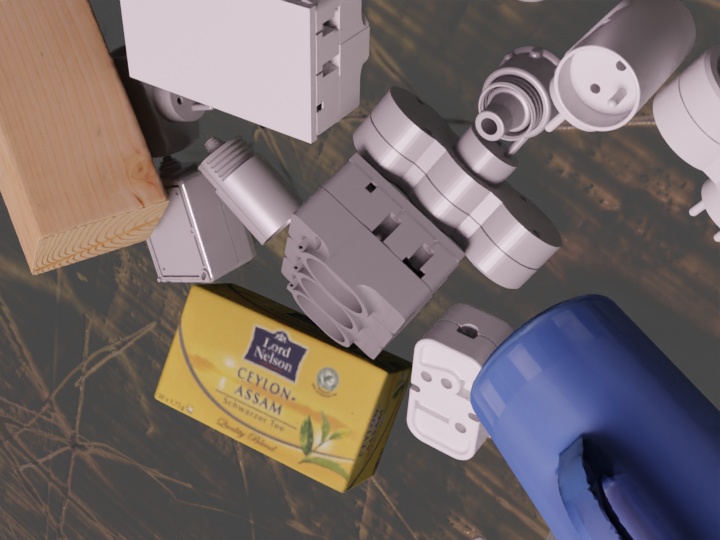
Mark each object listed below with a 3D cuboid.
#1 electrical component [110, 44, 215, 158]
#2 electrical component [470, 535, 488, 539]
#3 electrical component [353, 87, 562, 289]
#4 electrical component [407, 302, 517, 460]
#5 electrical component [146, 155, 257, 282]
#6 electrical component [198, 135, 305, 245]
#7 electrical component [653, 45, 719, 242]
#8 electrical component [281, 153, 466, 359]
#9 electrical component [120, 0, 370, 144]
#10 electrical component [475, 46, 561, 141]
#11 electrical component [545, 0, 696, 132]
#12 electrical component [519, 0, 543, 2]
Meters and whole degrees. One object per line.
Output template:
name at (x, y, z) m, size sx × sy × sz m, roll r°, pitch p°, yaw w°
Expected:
electrical component at (-0.135, -0.124, 0.766) m, size 0.079 × 0.043 × 0.077 m, roll 4°, pitch 123°, yaw 38°
electrical component at (0.102, 0.238, 0.845) m, size 0.043 × 0.043 × 0.062 m, roll -3°, pitch 117°, yaw 41°
electrical component at (0.068, -0.061, 0.639) m, size 0.138 × 0.052 × 0.073 m, roll 44°, pitch 114°, yaw 4°
electrical component at (0.072, 0.073, 0.731) m, size 0.054 × 0.059 × 0.095 m, roll 25°, pitch 134°, yaw 24°
electrical component at (-0.125, -0.044, 0.810) m, size 0.062 × 0.061 × 0.096 m, roll 0°, pitch 112°, yaw 40°
electrical component at (-0.080, -0.062, 0.767) m, size 0.081 × 0.043 × 0.043 m, roll 48°, pitch 139°, yaw -1°
electrical component at (0.199, -0.040, 0.543) m, size 0.138 × 0.052 × 0.073 m, roll 46°, pitch 138°, yaw 1°
electrical component at (0.000, 0.000, 0.687) m, size 0.089 × 0.061 × 0.150 m, roll 43°, pitch 165°, yaw 5°
electrical component at (-0.074, -0.152, 0.678) m, size 0.150 × 0.062 × 0.089 m, roll 23°, pitch 133°, yaw 25°
electrical component at (0.086, -0.092, 0.591) m, size 0.048 × 0.062 × 0.048 m, roll 22°, pitch 133°, yaw 26°
electrical component at (0.123, -0.097, 0.545) m, size 0.044 × 0.077 × 0.079 m, roll 47°, pitch 139°, yaw 0°
electrical component at (0.093, -0.166, 0.540) m, size 0.055 × 0.047 × 0.055 m, roll 22°, pitch 132°, yaw 26°
